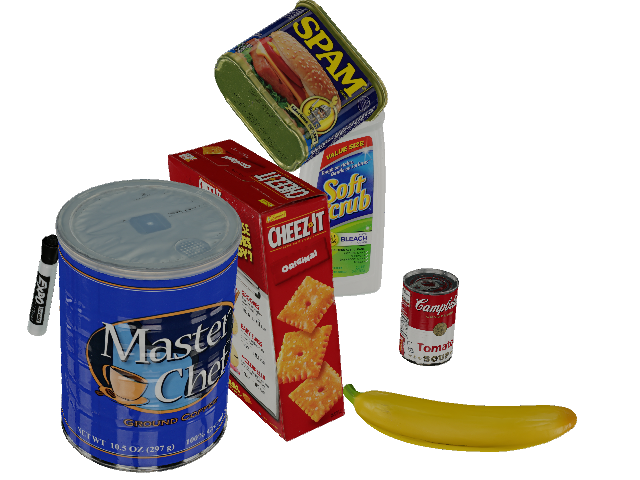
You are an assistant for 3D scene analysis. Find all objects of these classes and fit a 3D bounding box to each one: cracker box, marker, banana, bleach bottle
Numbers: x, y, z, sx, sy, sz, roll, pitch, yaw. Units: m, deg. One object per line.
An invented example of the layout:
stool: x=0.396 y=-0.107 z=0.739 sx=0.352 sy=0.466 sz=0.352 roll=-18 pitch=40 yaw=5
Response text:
cracker box: x=-0.054 y=0.038 z=0.917 sx=0.072 sy=0.214 sz=0.164 roll=-19 pitch=30 yaw=-28
marker: x=-0.269 y=0.044 z=1.043 sx=0.020 sy=0.121 sz=0.020 roll=13 pitch=35 yaw=-10
banana: x=0.113 y=0.145 z=0.876 sx=0.198 sy=0.037 sz=0.069 roll=8 pitch=29 yaw=5
bleach bottle: x=0.016 y=-0.066 z=1.111 sx=0.102 sy=0.251 sz=0.068 roll=-2 pitch=25 yaw=-2

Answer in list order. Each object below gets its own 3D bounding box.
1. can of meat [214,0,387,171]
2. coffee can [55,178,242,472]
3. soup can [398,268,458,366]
can of meat: x=-0.016 y=-0.112 z=0.780 sx=0.083 sy=0.102 sz=0.058 roll=-37 pitch=-4 yaw=-25
coffee can: x=-0.102 y=0.049 z=0.627 sx=0.102 sy=0.140 sz=0.103 roll=5 pitch=30 yaw=-3
soup can: x=0.132 y=0.094 z=1.311 sx=0.068 sy=0.102 sz=0.068 roll=1 pitch=24 yaw=-1
